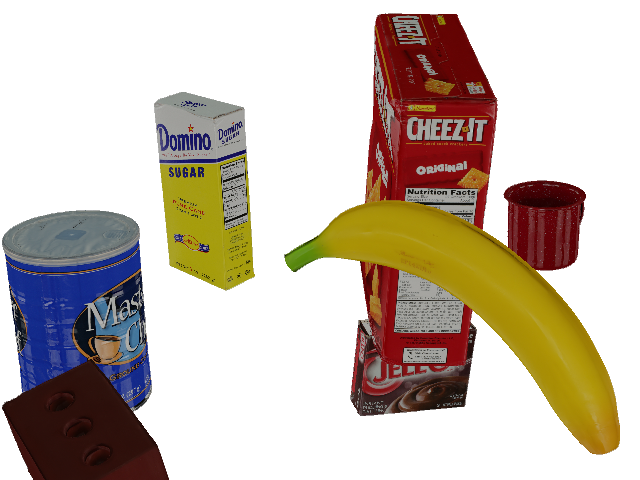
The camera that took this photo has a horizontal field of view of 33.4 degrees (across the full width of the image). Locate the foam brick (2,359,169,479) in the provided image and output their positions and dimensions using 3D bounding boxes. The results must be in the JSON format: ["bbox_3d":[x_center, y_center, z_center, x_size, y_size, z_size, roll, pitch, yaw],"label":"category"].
[{"bbox_3d":[-0.115,0.109,0.530,0.052,0.051,0.078,-27,42,-24],"label":"foam brick"}]

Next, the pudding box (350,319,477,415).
[{"bbox_3d":[0.089,0.119,1.033,0.113,0.090,0.039,-4,28,-16],"label":"pudding box"}]

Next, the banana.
[{"bbox_3d":[0.080,0.032,0.556,0.198,0.070,0.037,31,19,13],"label":"banana"}]

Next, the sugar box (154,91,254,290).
[{"bbox_3d":[-0.112,-0.048,1.034,0.093,0.176,0.048,19,34,41],"label":"sugar box"}]

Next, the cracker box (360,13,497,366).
[{"bbox_3d":[0.072,-0.039,0.789,0.072,0.214,0.164,-1,31,-3],"label":"cracker box"}]

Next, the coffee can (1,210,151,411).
[{"bbox_3d":[-0.188,0.059,0.835,0.103,0.140,0.103,-1,21,0],"label":"coffee can"}]

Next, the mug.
[{"bbox_3d":[0.269,-0.020,1.254,0.117,0.081,0.093,-23,30,-38],"label":"mug"}]
